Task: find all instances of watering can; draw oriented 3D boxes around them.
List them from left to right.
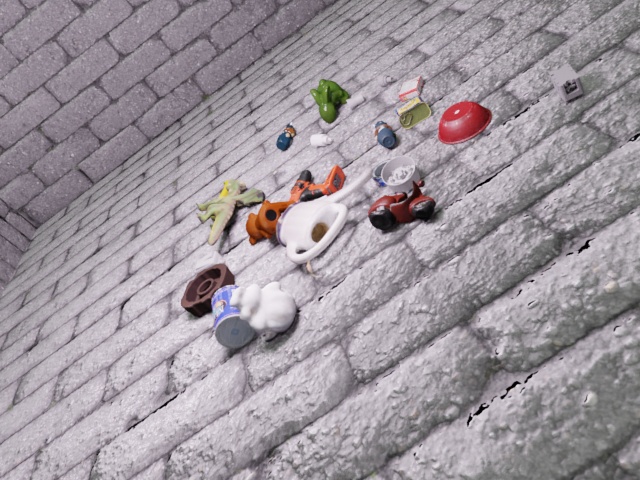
[{"bbox_3d":[0.004,-0.074,1.470,0.224,0.102,0.353,6,53,50],"label":"watering can"}]

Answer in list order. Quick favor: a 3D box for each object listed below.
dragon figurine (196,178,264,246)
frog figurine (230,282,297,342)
[{"bbox_3d":[-0.314,-0.122,1.872,0.243,0.120,0.418,-30,33,-1],"label":"dragon figurine"},{"bbox_3d":[-0.136,0.157,1.264,0.122,0.157,0.140,-6,43,40],"label":"frog figurine"}]
